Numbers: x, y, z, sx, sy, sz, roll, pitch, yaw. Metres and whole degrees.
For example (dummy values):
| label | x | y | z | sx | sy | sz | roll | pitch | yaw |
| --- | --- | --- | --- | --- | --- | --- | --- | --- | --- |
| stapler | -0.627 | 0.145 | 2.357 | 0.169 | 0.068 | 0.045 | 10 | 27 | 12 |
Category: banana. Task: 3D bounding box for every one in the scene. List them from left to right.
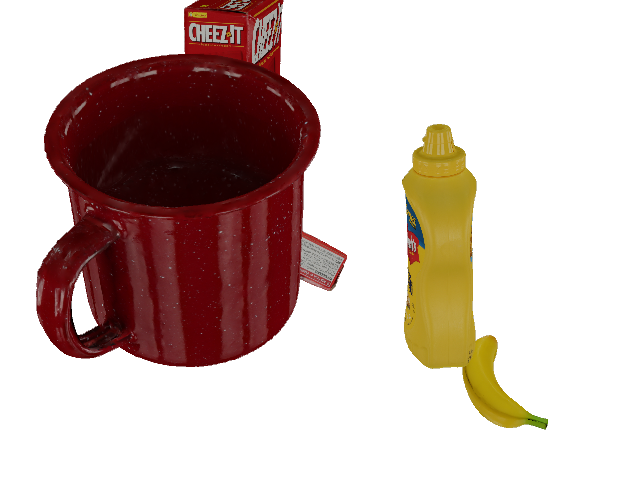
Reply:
| label | x | y | z | sx | sy | sz | roll | pitch | yaw |
| --- | --- | --- | --- | --- | --- | --- | --- | --- | --- |
| banana | 0.203 | 0.169 | 1.265 | 0.069 | 0.037 | 0.198 | 10 | 24 | -15 |

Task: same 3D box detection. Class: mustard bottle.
| label | x | y | z | sx | sy | sz | roll | pitch | yaw |
| --- | --- | --- | --- | --- | --- | --- | --- | --- | --- |
| mustard bottle | 0.095 | 0.000 | 0.854 | 0.058 | 0.192 | 0.096 | -3 | 26 | 0 |

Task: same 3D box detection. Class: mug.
| label | x | y | z | sx | sy | sz | roll | pitch | yaw |
| --- | --- | --- | --- | --- | --- | --- | --- | --- | --- |
| mug | -0.054 | -0.002 | 0.380 | 0.093 | 0.081 | 0.117 | 24 | 46 | 22 |

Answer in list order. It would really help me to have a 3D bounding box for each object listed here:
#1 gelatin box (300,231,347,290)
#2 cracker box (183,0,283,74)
| label | x | y | z | sx | sy | sz | roll | pitch | yaw |
| --- | --- | --- | --- | --- | --- | --- | --- | --- | --- |
| gelatin box | -0.037 | -0.002 | 0.707 | 0.089 | 0.030 | 0.073 | 27 | 0 | -40 |
| cracker box | -0.084 | -0.141 | 1.090 | 0.072 | 0.214 | 0.164 | 5 | 22 | 8 |
